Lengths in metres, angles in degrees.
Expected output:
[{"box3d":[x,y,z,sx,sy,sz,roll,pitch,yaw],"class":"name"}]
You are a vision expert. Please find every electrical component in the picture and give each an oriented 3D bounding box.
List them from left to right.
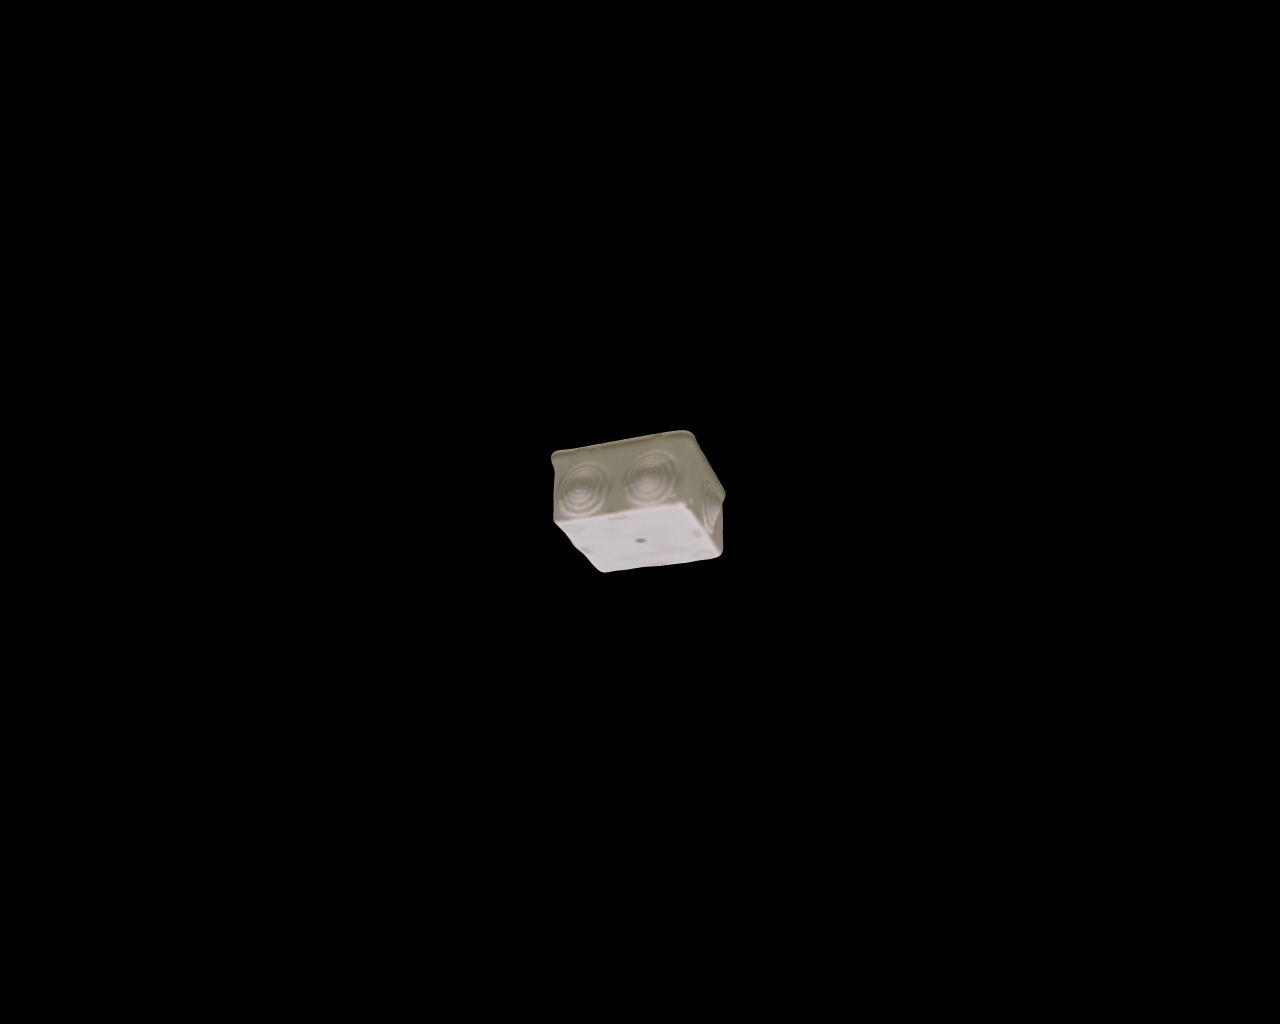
[{"box3d":[0.001,-0.003,0.650,0.100,0.048,0.099,-8,-28,16],"class":"electrical component"}]
